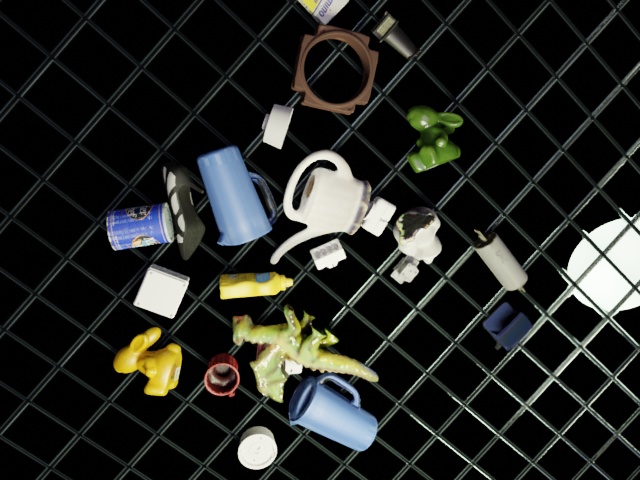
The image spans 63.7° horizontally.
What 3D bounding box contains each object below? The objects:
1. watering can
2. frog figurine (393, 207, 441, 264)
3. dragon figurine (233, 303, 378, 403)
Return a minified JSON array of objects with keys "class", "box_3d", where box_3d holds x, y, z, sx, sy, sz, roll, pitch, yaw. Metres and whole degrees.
[{"class":"watering can","box_3d":[0.004,-0.069,1.369,0.224,0.106,0.342,14,113,-14]},{"class":"frog figurine","box_3d":[0.281,-0.013,1.432,0.138,0.124,0.157,-54,140,-4]},{"class":"dragon figurine","box_3d":[-0.067,0.325,1.390,0.411,0.122,0.243,41,90,5]}]
